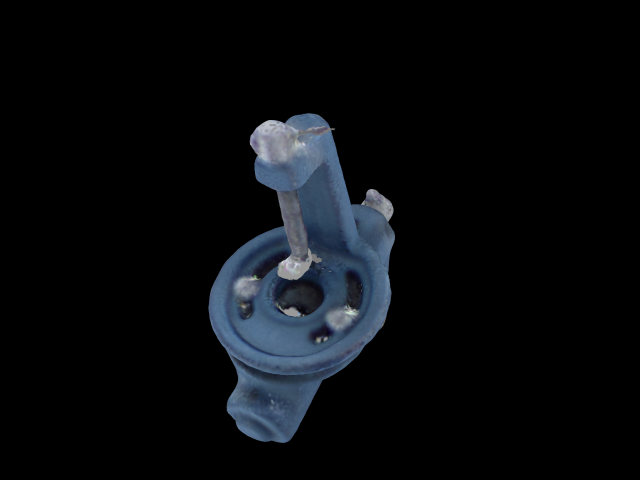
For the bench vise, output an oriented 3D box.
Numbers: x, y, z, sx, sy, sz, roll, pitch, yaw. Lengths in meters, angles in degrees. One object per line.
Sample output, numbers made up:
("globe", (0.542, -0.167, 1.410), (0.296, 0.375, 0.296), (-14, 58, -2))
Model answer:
("bench vise", (-0.008, 0.000, 0.402), (0.121, 0.220, 0.207), (5, 34, 8))
